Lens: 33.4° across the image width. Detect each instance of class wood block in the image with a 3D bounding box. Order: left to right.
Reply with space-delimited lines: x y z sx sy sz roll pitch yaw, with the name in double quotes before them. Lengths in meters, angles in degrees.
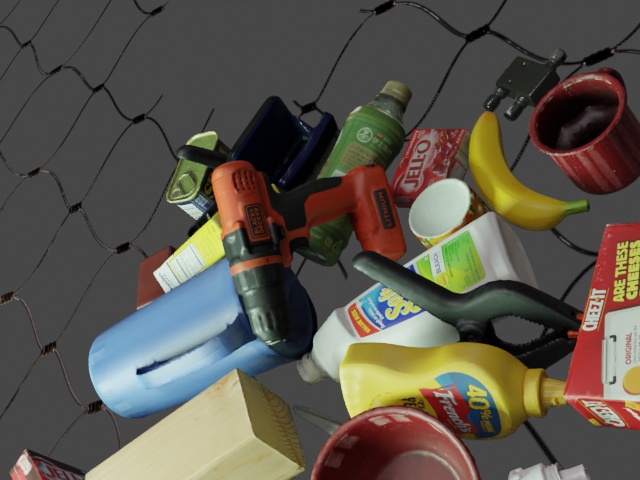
"wood block" -0.127 0.233 1.072 0.206 0.090 0.091 -36 41 14

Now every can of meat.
"can of meat" -0.132 -0.069 1.324 0.058 0.083 0.102 -7 54 39

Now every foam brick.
"foam brick" -0.185 0.058 1.295 0.051 0.053 0.078 -27 43 24

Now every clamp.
"clamp" -0.094 -0.066 1.275 0.039 0.171 0.120 43 135 47
"clamp" 0.130 0.072 0.942 0.210 0.164 0.036 -11 19 27

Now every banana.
"banana" 0.190 -0.062 1.065 0.069 0.037 0.198 -27 42 -6

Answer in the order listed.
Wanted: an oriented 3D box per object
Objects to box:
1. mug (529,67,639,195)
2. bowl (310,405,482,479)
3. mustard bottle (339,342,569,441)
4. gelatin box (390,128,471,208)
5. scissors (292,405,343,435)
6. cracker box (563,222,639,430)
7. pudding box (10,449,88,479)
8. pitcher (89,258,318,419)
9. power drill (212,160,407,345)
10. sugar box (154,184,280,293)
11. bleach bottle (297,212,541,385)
"mug" 0.259 -0.105 0.996 0.093 0.081 0.117 1 60 43
"bowl" 0.072 0.223 0.901 0.162 0.055 0.162 -8 74 28
"mustard bottle" 0.118 0.131 0.918 0.192 0.096 0.058 -4 34 25
"gelatin box" 0.119 -0.077 1.142 0.073 0.030 0.089 5 62 45
"scissors" 0.033 0.207 1.003 0.202 0.016 0.096 -2 58 42
"cracker box" 0.313 0.067 0.816 0.214 0.072 0.164 -3 56 42
"pudding box" -0.268 0.278 1.146 0.039 0.113 0.090 -52 39 1
"pitcher" -0.137 0.110 1.145 0.243 0.149 0.145 -28 54 28
"power drill" -0.007 0.001 1.072 0.057 0.187 0.184 -26 77 58
"sugar box" -0.112 0.005 1.198 0.093 0.048 0.176 -30 -6 -36
"bleach bottle" 0.084 0.077 1.027 0.251 0.068 0.102 -33 41 22
